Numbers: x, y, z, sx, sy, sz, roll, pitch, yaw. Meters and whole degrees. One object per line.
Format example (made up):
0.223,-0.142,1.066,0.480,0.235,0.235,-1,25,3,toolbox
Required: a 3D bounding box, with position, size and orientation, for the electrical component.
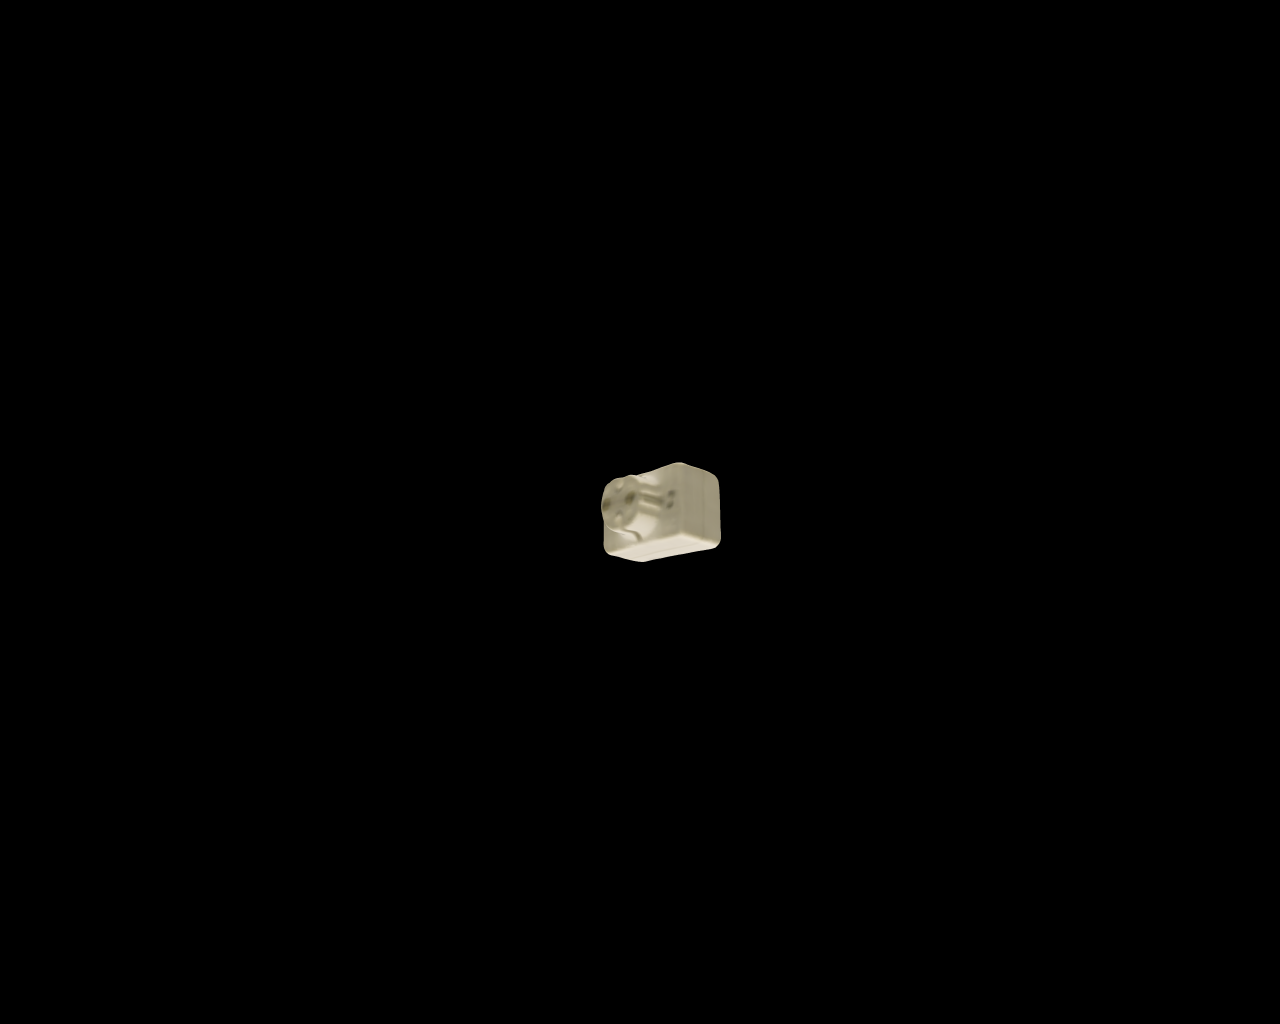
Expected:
0.001,-0.003,0.650,0.065,0.047,0.077,-14,-22,40,electrical component
